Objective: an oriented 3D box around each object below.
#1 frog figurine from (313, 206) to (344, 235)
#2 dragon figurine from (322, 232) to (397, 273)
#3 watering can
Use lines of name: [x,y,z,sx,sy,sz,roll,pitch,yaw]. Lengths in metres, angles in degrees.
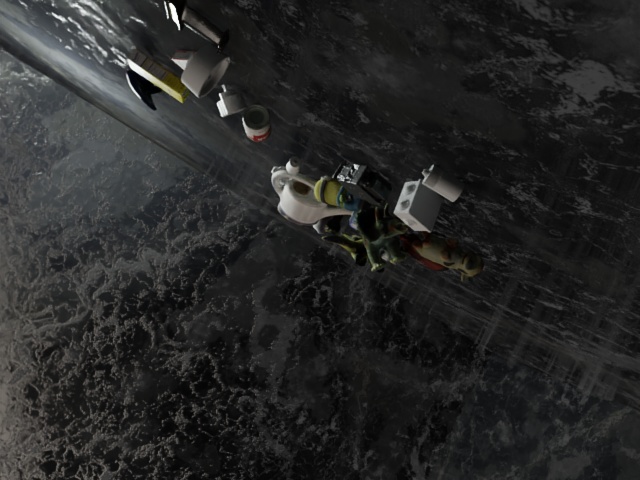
frog figurine: [0.006,-0.096,1.915,0.161,0.124,0.134,36,145,41]
dragon figurine: [0.155,0.024,2.034,0.408,0.122,0.245,21,-176,-22]
watering can: [-0.014,-0.119,1.748,0.348,0.106,0.220,27,149,0]
